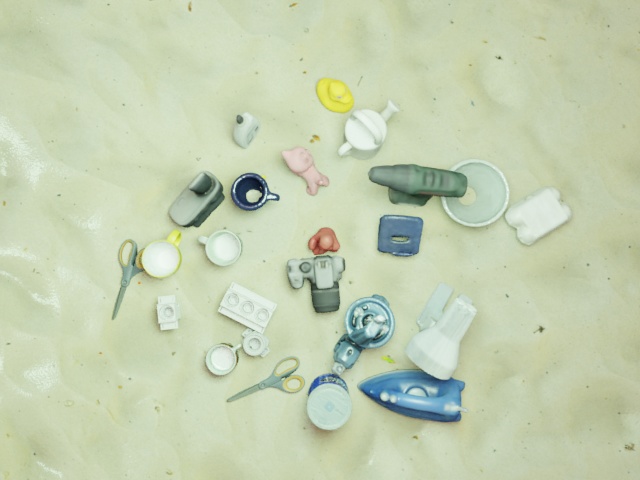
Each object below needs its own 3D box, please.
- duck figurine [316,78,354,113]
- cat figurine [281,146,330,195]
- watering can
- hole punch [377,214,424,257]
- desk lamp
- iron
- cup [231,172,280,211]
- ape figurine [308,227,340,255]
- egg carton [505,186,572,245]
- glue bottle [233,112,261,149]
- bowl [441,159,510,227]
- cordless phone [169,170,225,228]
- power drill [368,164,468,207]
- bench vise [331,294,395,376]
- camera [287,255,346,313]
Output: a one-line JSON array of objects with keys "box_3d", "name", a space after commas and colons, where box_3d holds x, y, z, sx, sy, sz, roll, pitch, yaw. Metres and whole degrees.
[{"box_3d": [0.038, -0.367, 1.416, 0.104, 0.086, 0.077, 38, 88, 2], "name": "duck figurine"}, {"box_3d": [-0.034, -0.176, 1.389, 0.067, 0.117, 0.128, -41, 88, -2], "name": "cat figurine"}, {"box_3d": [0.111, -0.265, 1.357, 0.101, 0.194, 0.173, 27, 87, 2], "name": "watering can"}, {"box_3d": [0.196, -0.011, 1.395, 0.108, 0.091, 0.101, 4, 87, 0], "name": "hole punch"}, {"box_3d": [0.283, 0.205, 1.323, 0.118, 0.213, 0.203, 30, 87, 2], "name": "desk lamp"}, {"box_3d": [0.219, 0.373, 1.349, 0.258, 0.141, 0.119, 6, 87, 0], "name": "iron"}, {"box_3d": [-0.152, -0.110, 1.397, 0.117, 0.095, 0.092, 11, 87, 1], "name": "cup"}, {"box_3d": [0.013, 0.005, 1.393, 0.078, 0.092, 0.076, 24, 87, 1], "name": "ape figurine"}, {"box_3d": [0.536, -0.062, 1.410, 0.150, 0.069, 0.107, -33, 87, -2], "name": "egg carton"}, {"box_3d": [-0.181, -0.272, 1.366, 0.037, 0.173, 0.078, 34, 87, 2], "name": "glue bottle"}, {"box_3d": [0.374, -0.112, 1.409, 0.167, 0.074, 0.167, 0, 87, 0], "name": "bowl"}, {"box_3d": [-0.303, -0.102, 1.351, 0.094, 0.185, 0.147, 37, 88, 2], "name": "cordless phone"}, {"box_3d": [0.219, -0.129, 1.343, 0.229, 0.208, 0.076, 4, 87, 0], "name": "power drill"}, {"box_3d": [0.106, 0.227, 1.317, 0.121, 0.219, 0.207, 17, 87, 1], "name": "bench vise"}, {"box_3d": [-0.005, 0.108, 1.383, 0.143, 0.101, 0.137, -6, 87, 0], "name": "camera"}]
